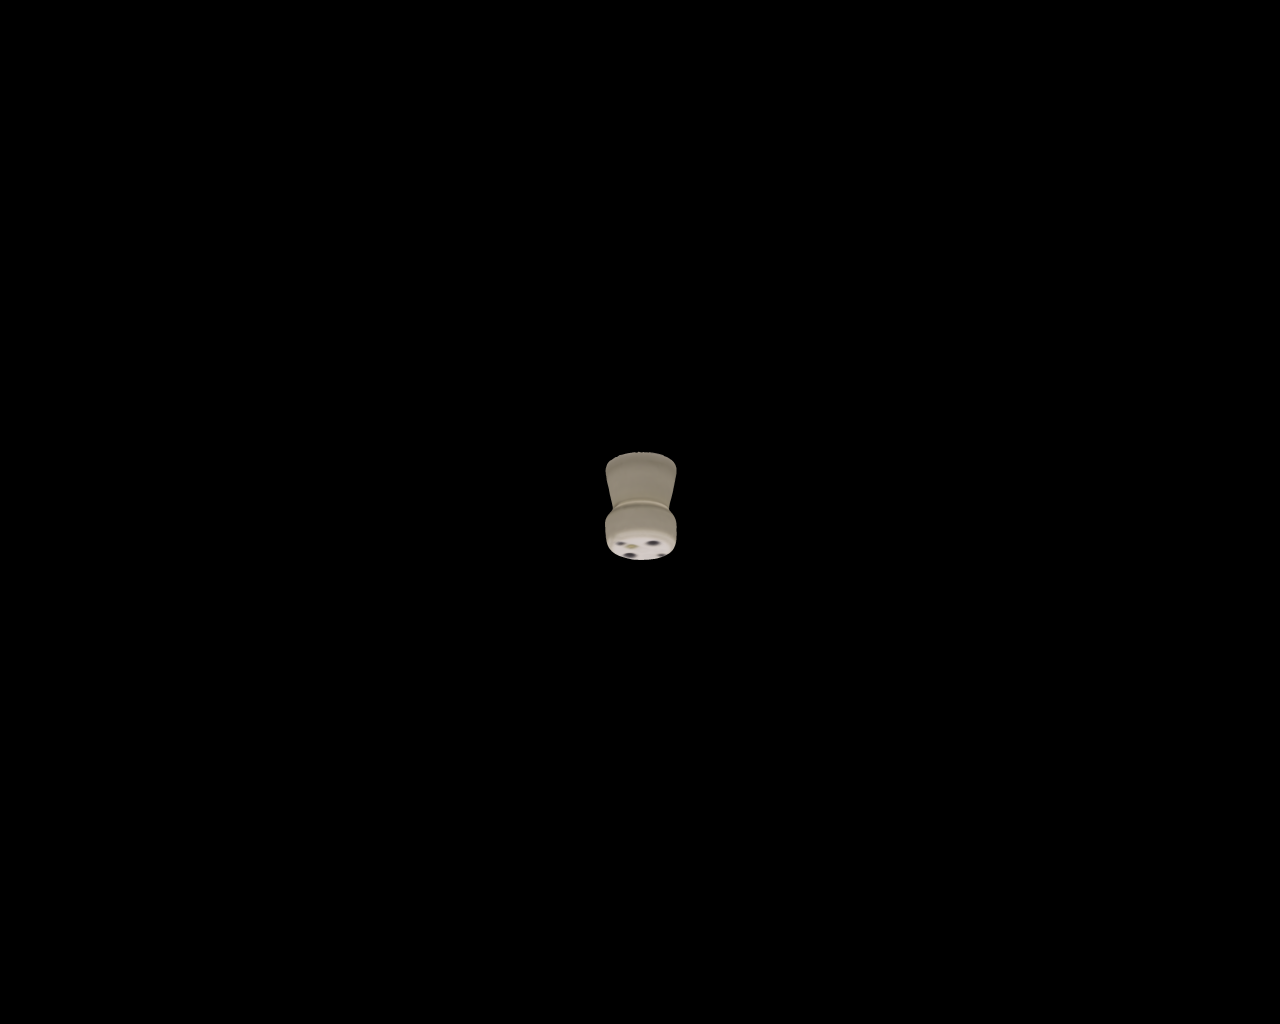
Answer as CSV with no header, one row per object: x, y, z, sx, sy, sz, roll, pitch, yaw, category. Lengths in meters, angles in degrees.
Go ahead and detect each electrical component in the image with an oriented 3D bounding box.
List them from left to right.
0.001,-0.003,0.650,0.045,0.055,0.044,0,-24,0,electrical component
